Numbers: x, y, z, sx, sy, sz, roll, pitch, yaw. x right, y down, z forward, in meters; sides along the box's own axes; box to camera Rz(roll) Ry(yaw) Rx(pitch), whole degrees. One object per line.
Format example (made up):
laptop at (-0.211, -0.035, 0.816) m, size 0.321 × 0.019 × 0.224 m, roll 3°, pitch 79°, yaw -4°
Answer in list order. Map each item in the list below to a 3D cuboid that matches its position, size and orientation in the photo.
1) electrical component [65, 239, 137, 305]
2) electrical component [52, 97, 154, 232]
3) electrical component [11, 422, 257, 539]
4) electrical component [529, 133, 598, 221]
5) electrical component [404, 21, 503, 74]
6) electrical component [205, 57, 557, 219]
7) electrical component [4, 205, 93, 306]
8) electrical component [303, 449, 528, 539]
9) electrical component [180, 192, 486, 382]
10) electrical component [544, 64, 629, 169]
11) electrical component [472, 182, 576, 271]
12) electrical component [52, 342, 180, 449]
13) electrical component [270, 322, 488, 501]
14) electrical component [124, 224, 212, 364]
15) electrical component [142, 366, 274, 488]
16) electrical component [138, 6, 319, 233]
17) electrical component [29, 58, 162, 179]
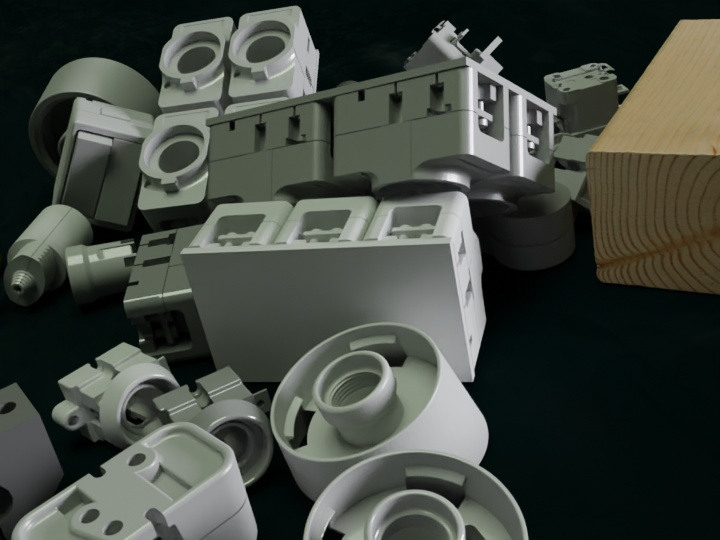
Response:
electrical component at (-0.174, 0.000, 0.733) m, size 0.046 × 0.040 × 0.040 m, roll -12°, pitch 29°, yaw -10°
electrical component at (-0.196, -0.072, 0.816) m, size 0.062 × 0.096 × 0.061 m, roll 12°, pitch 25°, yaw -18°
electrical component at (-0.096, 0.120, 0.476) m, size 0.095 × 0.059 × 0.054 m, roll -32°, pitch 35°, yaw -32°
electrical component at (0.142, -0.064, 0.709) m, size 0.048 × 0.066 × 0.055 m, roll 23°, pitch 0°, yaw -36°
electrical component at (0.075, -0.166, 0.886) m, size 0.081 × 0.064 × 0.042 m, roll -44°, pitch 3°, yaw 43°
electrical component at (0.011, -0.065, 0.646) m, size 0.186 × 0.060 × 0.105 m, roll -7°, pitch -12°, yaw 36°
electrical component at (-0.224, -0.008, 0.760) m, size 0.043 × 0.043 × 0.081 m, roll -4°, pitch 31°, yaw 14°
electrical component at (0.023, 0.125, 0.445) m, size 0.099 × 0.064 × 0.099 m, roll -3°, pitch 42°, yaw 3°
electrical component at (-0.011, 0.009, 0.604) m, size 0.150 × 0.089 × 0.061 m, roll -2°, pitch 32°, yaw 17°
electrical component at (0.161, -0.112, 0.776) m, size 0.081 × 0.063 × 0.042 m, roll -17°, pitch 29°, yaw -7°
electrical component at (0.076, -0.054, 0.697) m, size 0.052 × 0.073 × 0.138 m, roll -33°, pitch 36°, yaw -32°
electrical component at (-0.127, 0.071, 0.588) m, size 0.066 × 0.048 × 0.055 m, roll -33°, pitch 28°, yaw -31°
electrical component at (0.008, 0.075, 0.536) m, size 0.099 × 0.064 × 0.099 m, roll -18°, pitch 36°, yaw 13°
electrical component at (-0.108, 0.013, 0.673) m, size 0.056 × 0.050 × 0.089 m, roll -10°, pitch 30°, yaw 3°
electrical component at (-0.073, 0.083, 0.548) m, size 0.066 × 0.048 × 0.055 m, roll -23°, pitch 24°, yaw -18°
electrical component at (-0.095, -0.110, 0.798) m, size 0.105 × 0.060 × 0.186 m, roll -6°, pitch 54°, yaw 12°
electrical component at (-0.214, -0.109, 0.870) m, size 0.108 × 0.108 × 0.060 m, roll -3°, pitch 37°, yaw 15°
